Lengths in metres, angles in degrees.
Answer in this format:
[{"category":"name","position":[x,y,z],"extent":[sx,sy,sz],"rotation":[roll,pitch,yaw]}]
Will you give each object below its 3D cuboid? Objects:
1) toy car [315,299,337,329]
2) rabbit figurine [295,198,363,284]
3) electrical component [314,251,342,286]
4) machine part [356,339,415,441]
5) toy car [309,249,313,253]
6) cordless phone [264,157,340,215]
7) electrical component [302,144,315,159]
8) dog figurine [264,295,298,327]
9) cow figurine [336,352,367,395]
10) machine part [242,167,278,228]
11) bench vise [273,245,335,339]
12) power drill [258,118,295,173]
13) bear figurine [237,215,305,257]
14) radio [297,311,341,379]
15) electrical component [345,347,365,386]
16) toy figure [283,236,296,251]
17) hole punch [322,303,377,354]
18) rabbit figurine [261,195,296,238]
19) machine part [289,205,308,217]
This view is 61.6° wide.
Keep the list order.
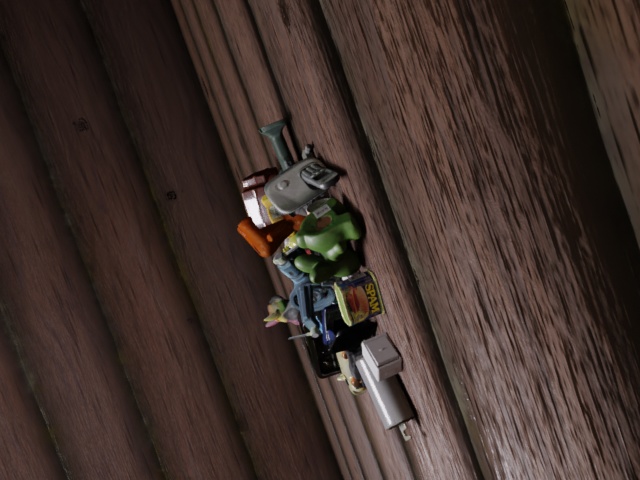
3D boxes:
[{"category":"toy car","position":[0.045,0.221,1.505],"extent":[0.162,0.109,0.102],"rotation":[49,-178,33]},{"category":"rabbit figurine","position":[0.030,0.026,1.148],"extent":[0.121,0.159,0.170],"rotation":[39,164,50]},{"category":"electrical component","position":[0.018,0.039,1.274],"extent":[0.115,0.058,0.134],"rotation":[-111,20,-79]},{"category":"machine part","position":[0.151,0.346,1.250],"extent":[0.079,0.079,0.243],"rotation":[96,151,-65]},{"category":"toy car","position":[-0.003,-0.004,1.419],"extent":[0.201,0.056,0.073],"rotation":[103,147,-65]},{"category":"cordless phone","position":[-0.032,-0.108,1.152],"extent":[0.088,0.146,0.184],"rotation":[60,171,-18]},{"category":"electrical component","position":[-0.024,-0.189,1.281],"extent":[0.094,0.021,0.063],"rotation":[112,137,-76]},{"category":"dog figurine","position":[-0.073,0.255,1.777],"extent":[0.108,0.219,0.191],"rotation":[90,158,-68]},{"category":"cow figurine","position":[0.090,0.362,1.540],"extent":[0.127,0.085,0.194],"rotation":[33,144,62]},{"category":"machine part","position":[-0.163,-0.116,1.681],"extent":[0.201,0.087,0.201],"rotation":[-56,-50,-68]},{"category":"bench vise","position":[-0.036,0.134,1.378],"extent":[0.223,0.129,0.241],"rotation":[58,-163,-44]},{"category":"power drill","position":[-0.080,-0.207,1.387],"extent":[0.207,0.086,0.232],"rotation":[62,174,-14]},{"category":"bear figurine","position":[-0.107,-0.049,1.433],"extent":[0.132,0.196,0.120],"rotation":[48,172,-3]},{"category":"radio","position":[0.021,0.301,1.630],"extent":[0.073,0.131,0.229],"rotation":[-131,24,-64]},{"category":"electrical component","position":[0.113,0.330,1.400],"extent":[0.048,0.075,0.119],"rotation":[-158,53,-75]},{"category":"toy figure","position":[-0.064,0.035,1.691],"extent":[0.180,0.089,0.082],"rotation":[85,-174,-51]},{"category":"hole punch","position":[0.063,0.210,1.307],"extent":[0.092,0.142,0.115],"rotation":[60,151,33]},{"category":"rabbit figurine","position":[-0.085,-0.092,1.580],"extent":[0.173,0.122,0.162],"rotation":[-102,-13,-68]},{"category":"machine part","position":[-0.040,-0.075,1.320],"extent":[0.084,0.039,0.139],"rotation":[32,167,-33]}]
